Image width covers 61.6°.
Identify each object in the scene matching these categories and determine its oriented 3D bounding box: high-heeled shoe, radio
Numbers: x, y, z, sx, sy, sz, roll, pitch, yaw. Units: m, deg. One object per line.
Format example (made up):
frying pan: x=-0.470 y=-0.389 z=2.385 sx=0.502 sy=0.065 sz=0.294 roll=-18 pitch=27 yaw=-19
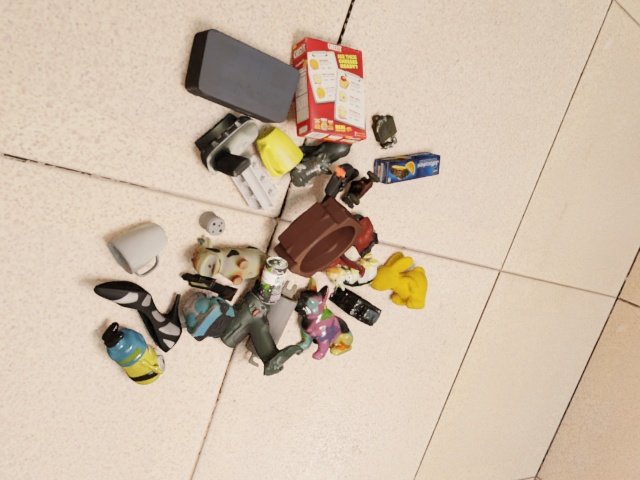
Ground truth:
high-heeled shoe: x=-0.402 y=0.173 z=1.181 sx=0.248 sy=0.086 sz=0.145 roll=19 pitch=89 yaw=-50
radio: x=-0.163 y=-0.339 z=1.141 sx=0.229 sy=0.073 sz=0.131 roll=14 pitch=92 yaw=-37

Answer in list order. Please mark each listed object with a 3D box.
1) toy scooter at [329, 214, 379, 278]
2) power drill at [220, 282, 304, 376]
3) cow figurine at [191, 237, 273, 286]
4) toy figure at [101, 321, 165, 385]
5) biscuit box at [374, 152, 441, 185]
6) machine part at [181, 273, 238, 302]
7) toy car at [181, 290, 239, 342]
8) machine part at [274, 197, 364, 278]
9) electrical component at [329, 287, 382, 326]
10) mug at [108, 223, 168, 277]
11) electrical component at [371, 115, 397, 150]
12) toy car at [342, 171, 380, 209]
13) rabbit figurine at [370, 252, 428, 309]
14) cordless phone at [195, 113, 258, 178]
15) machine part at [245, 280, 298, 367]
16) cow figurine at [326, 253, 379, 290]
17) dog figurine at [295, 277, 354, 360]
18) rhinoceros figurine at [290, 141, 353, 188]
toy scooter: x=0.095 y=0.025 z=1.447 sx=0.184 sy=0.135 sz=0.075 roll=-46 pitch=159 yaw=-8
power drill: x=-0.130 y=0.210 z=1.319 sx=0.232 sy=0.207 sz=0.086 roll=-44 pitch=156 yaw=6
cow figurine: x=-0.213 y=0.049 z=1.261 sx=0.195 sy=0.127 sz=0.085 roll=-1 pitch=116 yaw=-51
toy figure: x=-0.423 y=0.258 z=1.212 sx=0.089 sy=0.082 sz=0.180 roll=-22 pitch=135 yaw=11
biscuit box: x=0.246 y=-0.203 z=1.507 sx=0.203 sy=0.059 sz=0.062 roll=-14 pitch=116 yaw=-31
machine part: x=-0.259 y=0.109 z=1.278 sx=0.138 sy=0.084 sz=0.039 roll=34 pitch=62 yaw=-48
toy car: x=-0.267 y=0.169 z=1.267 sx=0.109 sy=0.103 sz=0.161 roll=-50 pitch=166 yaw=1
machine part: x=-0.003 y=-0.004 z=1.336 sx=0.201 sy=0.087 sz=0.201 roll=-41 pitch=158 yaw=9
electrical component: x=0.108 y=0.190 z=1.527 sx=0.114 sy=0.134 sz=0.058 roll=28 pitch=92 yaw=-42
mug: x=-0.376 y=0.020 z=1.147 sx=0.107 sy=0.081 sz=0.109 roll=-40 pitch=122 yaw=-27
electrical component: x=0.174 y=-0.288 z=1.430 sx=0.078 sy=0.045 sz=0.102 roll=-30 pitch=124 yaw=-20
toy car: x=0.099 y=-0.129 z=1.364 sx=0.053 sy=0.202 sz=0.089 roll=45 pitch=90 yaw=0
rabbit figurine: x=0.235 y=0.121 z=1.606 sx=0.173 sy=0.122 sz=0.162 roll=13 pitch=99 yaw=-19
cordless phone: x=-0.172 y=-0.195 z=1.134 sx=0.146 sy=0.184 sz=0.088 roll=-44 pitch=123 yaw=-13
machine part: x=-0.128 y=0.218 z=1.408 sx=0.079 sy=0.079 sz=0.243 roll=22 pitch=96 yaw=-39
cow figurine: x=0.085 y=0.099 z=1.519 sx=0.167 sy=0.068 sz=0.098 roll=-13 pitch=124 yaw=-29
dog figurine: x=0.012 y=0.211 z=1.488 sx=0.191 sy=0.109 sz=0.219 roll=-8 pitch=111 yaw=-32
rhinoceros figurine: x=0.000 y=-0.192 z=1.305 sx=0.190 sy=0.112 sz=0.073 roll=-38 pitch=129 yaw=-27
